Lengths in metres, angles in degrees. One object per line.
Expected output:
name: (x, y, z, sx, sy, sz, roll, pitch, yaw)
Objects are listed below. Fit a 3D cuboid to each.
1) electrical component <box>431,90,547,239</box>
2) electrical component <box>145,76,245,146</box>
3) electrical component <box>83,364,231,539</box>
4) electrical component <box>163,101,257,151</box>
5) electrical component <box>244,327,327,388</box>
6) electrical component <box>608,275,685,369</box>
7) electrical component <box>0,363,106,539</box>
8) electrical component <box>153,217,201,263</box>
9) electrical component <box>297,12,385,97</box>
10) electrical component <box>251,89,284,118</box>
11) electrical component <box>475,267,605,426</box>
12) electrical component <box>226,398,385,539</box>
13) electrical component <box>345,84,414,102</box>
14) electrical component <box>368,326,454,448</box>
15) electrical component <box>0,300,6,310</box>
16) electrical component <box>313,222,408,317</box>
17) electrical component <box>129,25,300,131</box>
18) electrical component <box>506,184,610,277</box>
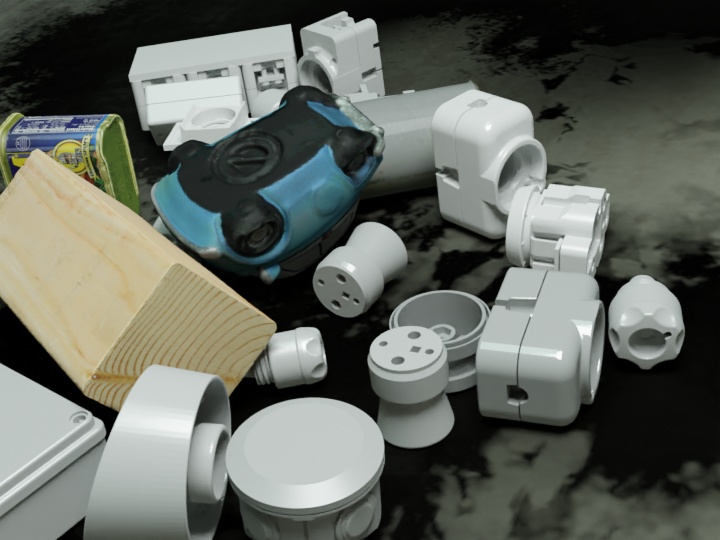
electrical component: (0.093, -0.074, 0.770, 0.054, 0.095, 0.059, -31, 39, -30)
electrical component: (-0.140, -0.122, 0.939, 0.083, 0.047, 0.075, -7, 73, -2)
electrical component: (-0.102, 0.098, 0.551, 0.064, 0.099, 0.099, 3, 34, 7)
electrical component: (-0.116, -0.101, 0.890, 0.081, 0.063, 0.042, -1, 33, 11)
electrical component: (-0.052, 0.056, 0.659, 0.061, 0.035, 0.035, -11, 33, 2)
electrical component: (0.171, 0.026, 0.645, 0.043, 0.043, 0.062, -1, 32, 12)
electrical component: (-0.209, 0.112, 0.588, 0.109, 0.056, 0.109, 19, 41, 36)
electrical component: (-0.136, -0.013, 0.776, 0.043, 0.043, 0.081, -1, 34, 12)
electrical component: (-0.017, -0.174, 0.957, 0.056, 0.089, 0.050, -30, 38, -29)
electrical component: (-0.065, -0.131, 0.947, 0.040, 0.040, 0.078, -24, 36, -22)
electrical component: (0.108, 0.043, 0.623, 0.059, 0.053, 0.095, 5, 35, 20)
electrical component: (-0.027, 0.107, 0.554, 0.080, 0.051, 0.080, -3, 34, 2)
electrical component: (0.022, -0.125, 0.917, 0.064, 0.042, 0.081, -8, 33, -5)
electrical component: (0.029, 0.066, 0.606, 0.045, 0.055, 0.045, -6, 33, 4)
electrical component: (-0.286, -0.006, 0.784, 0.096, 0.061, 0.061, 13, 38, 30)
electrical component: (0.000, 0.000, 0.724, 0.045, 0.045, 0.055, 13, 39, 29)
electrical component: (-0.132, -0.178, 1.011, 0.150, 0.061, 0.089, -9, 28, -1)
electrical component: (0.132, -0.026, 0.724, 0.057, 0.058, 0.078, 9, 36, 20)
